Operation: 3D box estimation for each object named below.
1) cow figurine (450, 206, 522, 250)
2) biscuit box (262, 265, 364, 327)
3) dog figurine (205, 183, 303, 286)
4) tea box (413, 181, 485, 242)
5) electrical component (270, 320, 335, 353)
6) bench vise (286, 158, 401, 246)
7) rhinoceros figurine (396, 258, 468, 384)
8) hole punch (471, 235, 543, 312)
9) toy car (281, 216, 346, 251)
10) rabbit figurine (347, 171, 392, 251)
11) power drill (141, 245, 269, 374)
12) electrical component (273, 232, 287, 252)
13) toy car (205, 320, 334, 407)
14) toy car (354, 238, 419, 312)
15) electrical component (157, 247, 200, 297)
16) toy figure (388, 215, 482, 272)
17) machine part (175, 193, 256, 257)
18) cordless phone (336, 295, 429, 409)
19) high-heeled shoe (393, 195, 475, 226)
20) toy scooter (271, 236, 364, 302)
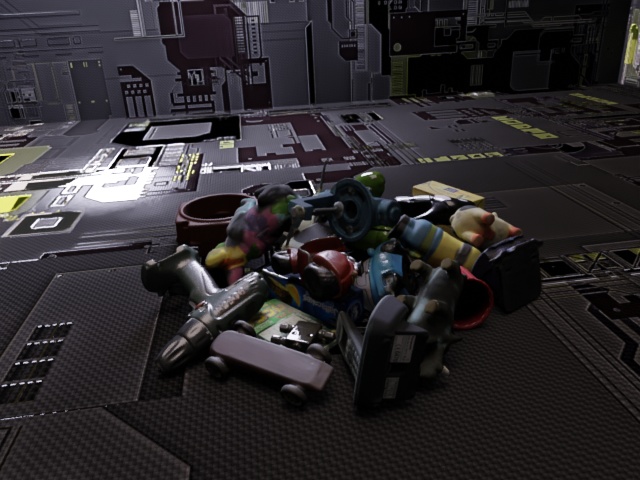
[{"bbox_3d":[0.341,-0.017,1.099,0.195,0.085,0.127,17,13,-37],"label":"cow figurine"},{"bbox_3d":[-0.015,0.096,0.959,0.203,0.059,0.063,19,31,41],"label":"biscuit box"},{"bbox_3d":[-0.137,-0.001,1.076,0.192,0.108,0.219,-24,26,38],"label":"dog figurine"},{"bbox_3d":[0.296,-0.069,1.253,0.068,0.098,0.170,-18,29,-29],"label":"tea box"},{"bbox_3d":[-0.026,0.152,0.839,0.094,0.021,0.063,7,25,17],"label":"electrical component"},{"bbox_3d":[0.025,-0.065,1.028,0.240,0.128,0.224,-8,28,-43],"label":"bench vise"},{"bbox_3d":[0.164,0.115,0.793,0.073,0.112,0.190,-4,50,38],"label":"rhinoceros figurine"},{"bbox_3d":[0.328,0.053,0.962,0.142,0.115,0.092,-16,19,-28],"label":"hole punch"},{"bbox_3d":[-0.002,-0.003,1.088,0.074,0.056,0.202,22,27,23],"label":"toy car"},{"bbox_3d":[0.101,-0.074,1.195,0.159,0.170,0.121,10,26,24],"label":"rabbit figurine"},{"bbox_3d":[-0.218,0.101,0.904,0.232,0.085,0.208,-31,43,-32],"label":"power drill"},{"bbox_3d":[-0.070,0.009,1.187,0.078,0.045,0.102,15,10,-44],"label":"electrical component"},{"bbox_3d":[-0.074,0.180,0.783,0.202,0.053,0.089,11,42,27],"label":"toy car"},{"bbox_3d":[0.113,0.079,0.952,0.103,0.109,0.162,-19,29,22],"label":"toy car"},{"bbox_3d":[-0.271,0.066,1.036,0.048,0.074,0.119,0,20,7],"label":"electrical component"},{"bbox_3d":[0.221,0.018,1.018,0.180,0.082,0.089,32,8,-3],"label":"toy figure"},{"bbox_3d":[-0.232,-0.042,1.266,0.201,0.087,0.201,-7,24,-5],"label":"machine part"},{"bbox_3d":[0.067,0.131,0.762,0.089,0.146,0.184,-1,24,-18],"label":"cordless phone"},{"bbox_3d":[0.249,-0.072,1.224,0.145,0.086,0.249,-15,11,-1],"label":"high-heeled shoe"},{"bbox_3d":[0.013,0.040,0.918,0.135,0.075,0.184,-17,23,-31],"label":"toy scooter"}]
